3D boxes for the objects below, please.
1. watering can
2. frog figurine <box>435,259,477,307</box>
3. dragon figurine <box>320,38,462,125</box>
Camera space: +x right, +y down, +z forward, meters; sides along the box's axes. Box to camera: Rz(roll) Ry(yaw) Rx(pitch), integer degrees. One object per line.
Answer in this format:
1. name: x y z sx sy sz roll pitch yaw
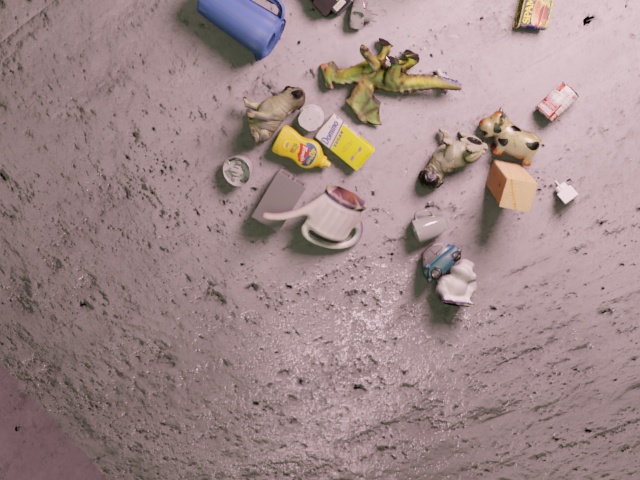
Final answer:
1. watering can: 0.005 -0.085 1.692 0.346 0.106 0.221 21 115 -23
2. frog figurine: 0.470 0.145 1.768 0.137 0.121 0.161 7 77 13
3. dragon figurine: 0.192 -0.458 1.561 0.410 0.125 0.237 26 130 -2
